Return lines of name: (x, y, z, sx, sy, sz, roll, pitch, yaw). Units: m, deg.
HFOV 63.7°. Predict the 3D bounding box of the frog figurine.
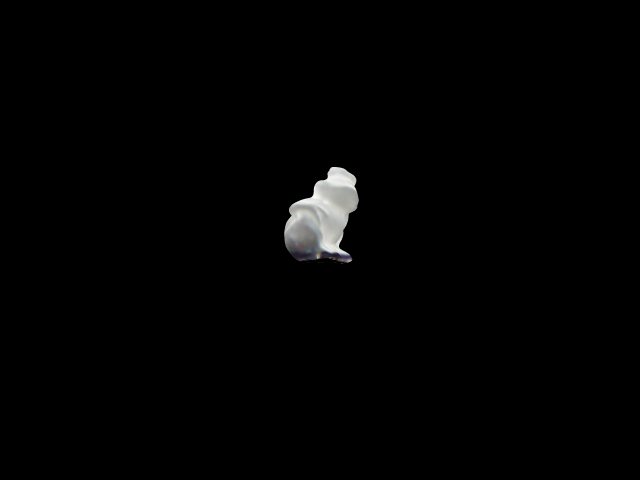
frog figurine: (0.003, -0.043, 0.850, 0.122, 0.161, 0.137, -7, -11, 39)
